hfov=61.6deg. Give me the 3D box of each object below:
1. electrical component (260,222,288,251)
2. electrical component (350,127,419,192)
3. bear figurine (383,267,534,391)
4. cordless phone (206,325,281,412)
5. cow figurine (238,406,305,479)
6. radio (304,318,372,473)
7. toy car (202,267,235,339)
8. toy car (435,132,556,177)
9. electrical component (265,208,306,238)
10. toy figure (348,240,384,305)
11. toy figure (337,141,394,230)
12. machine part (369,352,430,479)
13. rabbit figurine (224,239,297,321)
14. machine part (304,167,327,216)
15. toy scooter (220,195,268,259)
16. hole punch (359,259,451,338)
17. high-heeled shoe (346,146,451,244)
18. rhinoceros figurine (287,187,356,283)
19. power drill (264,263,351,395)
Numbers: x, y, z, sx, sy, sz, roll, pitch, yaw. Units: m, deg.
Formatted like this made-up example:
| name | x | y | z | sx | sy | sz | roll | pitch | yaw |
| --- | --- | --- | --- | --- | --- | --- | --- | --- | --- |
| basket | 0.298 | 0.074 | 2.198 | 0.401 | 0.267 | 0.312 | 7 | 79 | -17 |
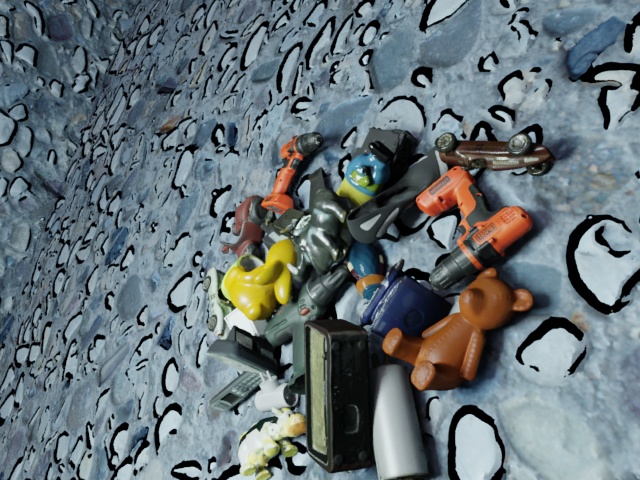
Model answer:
| name | x | y | z | sx | sy | sz | roll | pitch | yaw |
| --- | --- | --- | --- | --- | --- | --- | --- | --- | --- |
| electrical component | -0.090 | -0.002 | 1.210 | 0.075 | 0.047 | 0.119 | -41 | 40 | -15 |
| electrical component | 0.124 | -0.160 | 1.097 | 0.115 | 0.058 | 0.134 | 17 | 81 | 50 |
| bear figurine | 0.210 | 0.127 | 0.800 | 0.195 | 0.132 | 0.120 | -57 | 37 | 14 |
| cordless phone | -0.187 | 0.275 | 1.096 | 0.184 | 0.146 | 0.089 | -44 | 36 | 16 |
| cow figurine | -0.088 | 0.365 | 1.012 | 0.167 | 0.068 | 0.098 | -47 | 37 | 14 |
| radio | 0.026 | 0.248 | 0.872 | 0.131 | 0.073 | 0.229 | 170 | 98 | -71 |
| toy car | -0.227 | 0.151 | 1.261 | 0.056 | 0.073 | 0.202 | -41 | 45 | 22 |
| toy car | 0.287 | -0.140 | 0.899 | 0.202 | 0.089 | 0.053 | 15 | 78 | 47 |
| electrical component | -0.070 | -0.039 | 1.166 | 0.078 | 0.045 | 0.102 | -44 | 44 | -18 |
| toy figure | 0.094 | 0.068 | 0.998 | 0.064 | 0.057 | 0.154 | -31 | 50 | 23 |
| toy figure | 0.080 | -0.098 | 1.026 | 0.089 | 0.082 | 0.180 | 56 | 129 | 31 |
| machine part | 0.117 | 0.286 | 0.840 | 0.079 | 0.079 | 0.243 | -31 | 48 | 30 |
| rabbit figurine | -0.107 | 0.072 | 1.096 | 0.173 | 0.122 | 0.162 | -50 | 12 | 3 |
| machine part | -0.003 | -0.094 | 1.203 | 0.084 | 0.039 | 0.139 | -27 | 53 | 39 |
| toy scooter | -0.190 | -0.019 | 1.322 | 0.135 | 0.075 | 0.184 | -8 | 68 | 44 |
| hole punch | 0.141 | 0.118 | 0.888 | 0.092 | 0.115 | 0.142 | 39 | 98 | 40 |
| high-heeled shoe | 0.143 | -0.099 | 0.977 | 0.086 | 0.145 | 0.248 | 29 | 92 | 48 |
| rhinoceros figurine | -0.002 | -0.003 | 1.007 | 0.112 | 0.073 | 0.190 | 24 | 112 | 14 |
| power drill | -0.013 | 0.175 | 1.030 | 0.232 | 0.086 | 0.207 | -37 | 50 | 28 |
